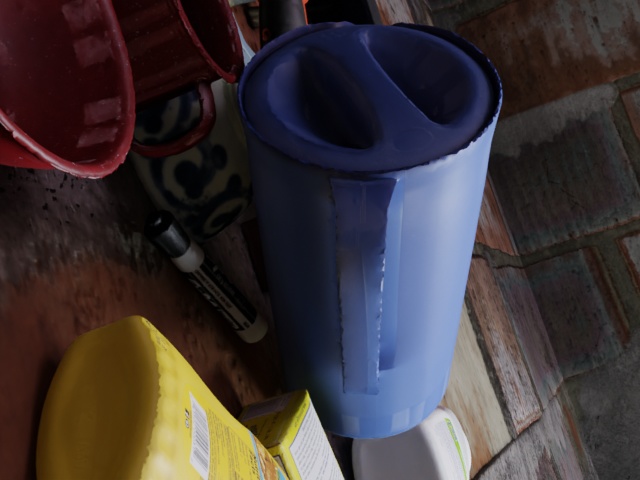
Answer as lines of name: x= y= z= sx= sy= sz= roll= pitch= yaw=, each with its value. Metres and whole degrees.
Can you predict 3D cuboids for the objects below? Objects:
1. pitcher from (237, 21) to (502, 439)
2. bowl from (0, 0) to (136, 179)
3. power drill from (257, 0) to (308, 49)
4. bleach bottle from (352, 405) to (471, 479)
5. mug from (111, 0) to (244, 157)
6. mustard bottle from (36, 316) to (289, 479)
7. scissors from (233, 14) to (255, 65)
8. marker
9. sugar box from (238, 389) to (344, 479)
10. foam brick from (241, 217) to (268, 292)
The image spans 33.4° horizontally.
pitcher: x=0.026 y=0.012 z=0.608 sx=0.145 sy=0.149 sz=0.243 roll=36 pitch=-34 yaw=33
bowl: x=-0.139 y=-0.091 z=0.425 sx=0.162 sy=0.055 sz=0.162 roll=-20 pitch=90 yaw=-75
power drill: x=-0.021 y=-0.117 z=0.771 sx=0.184 sy=0.057 sz=0.187 roll=90 pitch=-6 yaw=-82
bleach bottle: x=0.088 y=0.187 z=0.866 sx=0.250 sy=0.068 sz=0.102 roll=24 pitch=51 yaw=-74
mug: x=-0.092 y=-0.099 z=0.552 sx=0.093 sy=0.081 sz=0.117 roll=-3 pitch=73 yaw=-75
mustard bottle: x=-0.046 y=0.122 z=0.468 sx=0.096 sy=0.058 sz=0.191 roll=-98 pitch=161 yaw=-44
scissors: x=-0.067 y=-0.167 z=0.866 sx=0.096 sy=0.016 sz=0.202 roll=-17 pitch=87 yaw=-75
marker: x=-0.065 y=0.022 z=0.616 sx=0.121 sy=0.020 sz=0.020 roll=54 pitch=22 yaw=-45
sugar box: x=0.000 y=0.179 z=0.587 sx=0.093 sy=0.048 sz=0.176 roll=-52 pitch=123 yaw=-77
foam brick: x=-0.005 y=0.001 z=0.743 sx=0.051 sy=0.078 sz=0.053 roll=13 pitch=58 yaw=-74
